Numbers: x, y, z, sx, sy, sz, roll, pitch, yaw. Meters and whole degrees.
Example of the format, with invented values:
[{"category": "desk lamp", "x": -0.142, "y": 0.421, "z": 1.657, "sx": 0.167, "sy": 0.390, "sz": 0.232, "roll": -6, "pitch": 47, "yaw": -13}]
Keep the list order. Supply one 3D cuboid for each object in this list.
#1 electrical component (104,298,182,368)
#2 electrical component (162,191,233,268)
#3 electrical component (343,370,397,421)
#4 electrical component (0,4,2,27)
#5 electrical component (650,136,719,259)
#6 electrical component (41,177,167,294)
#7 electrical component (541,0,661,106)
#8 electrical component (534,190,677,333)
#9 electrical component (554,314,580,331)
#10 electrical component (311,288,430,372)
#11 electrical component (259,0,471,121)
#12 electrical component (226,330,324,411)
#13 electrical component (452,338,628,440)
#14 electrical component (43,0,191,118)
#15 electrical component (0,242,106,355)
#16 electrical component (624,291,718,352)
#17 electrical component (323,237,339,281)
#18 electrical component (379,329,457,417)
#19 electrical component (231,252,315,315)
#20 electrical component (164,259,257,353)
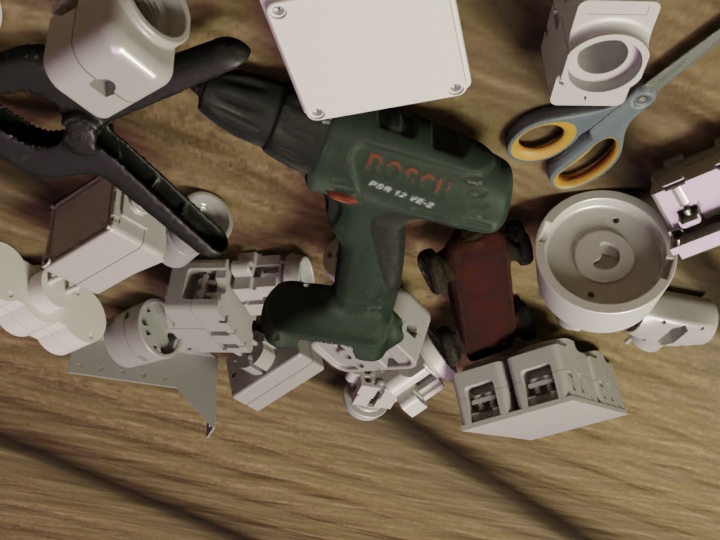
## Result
[{"category": "electrical component", "x": -0.195, "y": 0.058, "z": 0.961, "sx": 0.047, "sy": 0.055, "sz": 0.055, "roll": -19, "pitch": 143, "yaw": 30}, {"category": "electrical component", "x": -0.135, "y": -0.028, "z": 0.846, "sx": 0.044, "sy": 0.044, "sz": 0.065, "roll": 20, "pitch": 146, "yaw": -30}, {"category": "electrical component", "x": 0.012, "y": 0.119, "z": 1.076, "sx": 0.066, "sy": 0.048, "sz": 0.055, "roll": 10, "pitch": 137, "yaw": -18}, {"category": "electrical component", "x": -0.277, "y": -0.149, "z": 0.652, "sx": 0.099, "sy": 0.064, "sz": 0.099, "roll": 10, "pitch": 148, "yaw": 6}, {"category": "electrical component", "x": 0.282, "y": -0.065, "z": 0.792, "sx": 0.121, "sy": 0.078, "sz": 0.063, "roll": -24, "pitch": 112, "yaw": 29}, {"category": "electrical component", "x": -0.186, "y": -0.031, "z": 0.818, "sx": 0.096, "sy": 0.061, "sz": 0.061, "roll": -26, "pitch": 140, "yaw": 31}, {"category": "electrical component", "x": 0.148, "y": -0.147, "z": 0.670, "sx": 0.050, "sy": 0.055, "sz": 0.089, "roll": 0, "pitch": 147, "yaw": -4}, {"category": "electrical component", "x": 0.191, "y": -0.002, "z": 0.853, "sx": 0.108, "sy": 0.108, "sz": 0.060, "roll": -5, "pitch": 153, "yaw": 3}, {"category": "electrical component", "x": 0.208, "y": 0.034, "z": 0.963, "sx": 0.062, "sy": 0.048, "sz": 0.048, "roll": 15, "pitch": 143, "yaw": -35}, {"category": "electrical component", "x": 0.011, "y": 0.050, "z": 0.943, "sx": 0.095, "sy": 0.059, "sz": 0.054, "roll": -8, "pitch": 140, "yaw": 41}, {"category": "electrical component", "x": 0.006, "y": -0.152, "z": 0.652, "sx": 0.109, "sy": 0.056, "sz": 0.108, "roll": -9, "pitch": 146, "yaw": 9}, {"category": "electrical component", "x": -0.091, "y": 0.080, "z": 0.992, "sx": 0.083, "sy": 0.047, "sz": 0.076, "roll": -34, "pitch": 137, "yaw": 19}, {"category": "electrical component", "x": 0.174, "y": 0.116, "z": 1.027, "sx": 0.105, "sy": 0.060, "sz": 0.186, "roll": -20, "pitch": 161, "yaw": 24}, {"category": "electrical component", "x": -0.138, "y": -0.143, "z": 0.619, "sx": 0.059, "sy": 0.095, "sz": 0.054, "roll": -23, "pitch": 142, "yaw": 27}, {"category": "electrical component", "x": -0.264, "y": 0.020, "z": 0.899, "sx": 0.074, "sy": 0.052, "sz": 0.138, "roll": -23, "pitch": 142, "yaw": 27}, {"category": "electrical component", "x": 0.274, "y": 0.050, "z": 0.991, "sx": 0.077, "sy": 0.043, "sz": 0.079, "roll": 10, "pitch": 146, "yaw": -18}, {"category": "electrical component", "x": 0.000, "y": 0.000, "z": 0.894, "sx": 0.045, "sy": 0.045, "sz": 0.055, "roll": -18, "pitch": 143, "yaw": 22}, {"category": "electrical component", "x": 0.054, "y": 0.091, "z": 1.015, "sx": 0.057, "sy": 0.078, "sz": 0.058, "roll": -36, "pitch": 138, "yaw": 10}, {"category": "electrical component", "x": -0.071, "y": 0.011, "z": 0.906, "sx": 0.055, "sy": 0.048, "sz": 0.066, "roll": -4, "pitch": 147, "yaw": 16}, {"category": "electrical component", "x": -0.129, "y": 0.032, "z": 0.919, "sx": 0.056, "sy": 0.050, "sz": 0.089, "roll": -1, "pitch": 152, "yaw": 15}]
